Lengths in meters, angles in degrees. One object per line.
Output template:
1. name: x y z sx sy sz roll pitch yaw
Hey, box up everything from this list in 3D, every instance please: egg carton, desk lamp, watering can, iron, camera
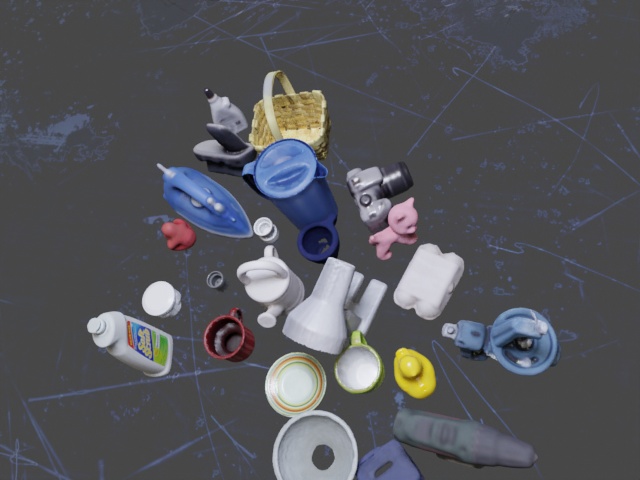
1. egg carton: 0.224 0.085 1.172 0.107 0.069 0.150 24 76 23
2. desk lamp: 0.031 0.131 1.127 0.117 0.214 0.203 21 75 23
3. watering can: -0.103 0.093 1.191 0.101 0.194 0.172 -28 64 3
4. iron: -0.273 -0.096 1.346 0.257 0.142 0.119 31 80 24
5. camera: 0.138 -0.111 1.259 0.136 0.101 0.143 -24 64 5

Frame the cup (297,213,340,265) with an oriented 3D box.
1. cup: 0.011 0.004 1.250 0.091 0.095 0.118 24 77 23

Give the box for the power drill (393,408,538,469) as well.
1. power drill: 0.245 0.345 0.981 0.229 0.209 0.076 8 71 19

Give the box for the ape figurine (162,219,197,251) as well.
1. ape figurine: -0.342 -0.016 1.360 0.076 0.092 0.078 23 76 23

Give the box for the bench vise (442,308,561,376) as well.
1. bench vise: 0.325 0.182 1.019 0.207 0.220 0.121 -11 66 11

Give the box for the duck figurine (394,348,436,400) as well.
1. duck figurine: 0.179 0.254 1.106 0.077 0.086 0.104 -31 63 2

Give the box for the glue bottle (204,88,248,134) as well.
1. glue bottle: -0.242 -0.320 1.411 0.078 0.173 0.037 -24 64 5

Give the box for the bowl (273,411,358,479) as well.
1. bowl: -0.002 0.415 1.097 0.167 0.075 0.167 -6 67 14

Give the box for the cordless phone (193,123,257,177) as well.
1. cordless phone: -0.245 -0.236 1.371 0.147 0.185 0.094 7 70 18

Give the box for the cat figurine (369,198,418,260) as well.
1. cat figurine: 0.159 -0.028 1.209 0.128 0.118 0.067 -33 63 1

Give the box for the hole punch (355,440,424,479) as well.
1. hole punch: 0.121 0.430 1.047 0.108 0.091 0.101 -38 63 -1
